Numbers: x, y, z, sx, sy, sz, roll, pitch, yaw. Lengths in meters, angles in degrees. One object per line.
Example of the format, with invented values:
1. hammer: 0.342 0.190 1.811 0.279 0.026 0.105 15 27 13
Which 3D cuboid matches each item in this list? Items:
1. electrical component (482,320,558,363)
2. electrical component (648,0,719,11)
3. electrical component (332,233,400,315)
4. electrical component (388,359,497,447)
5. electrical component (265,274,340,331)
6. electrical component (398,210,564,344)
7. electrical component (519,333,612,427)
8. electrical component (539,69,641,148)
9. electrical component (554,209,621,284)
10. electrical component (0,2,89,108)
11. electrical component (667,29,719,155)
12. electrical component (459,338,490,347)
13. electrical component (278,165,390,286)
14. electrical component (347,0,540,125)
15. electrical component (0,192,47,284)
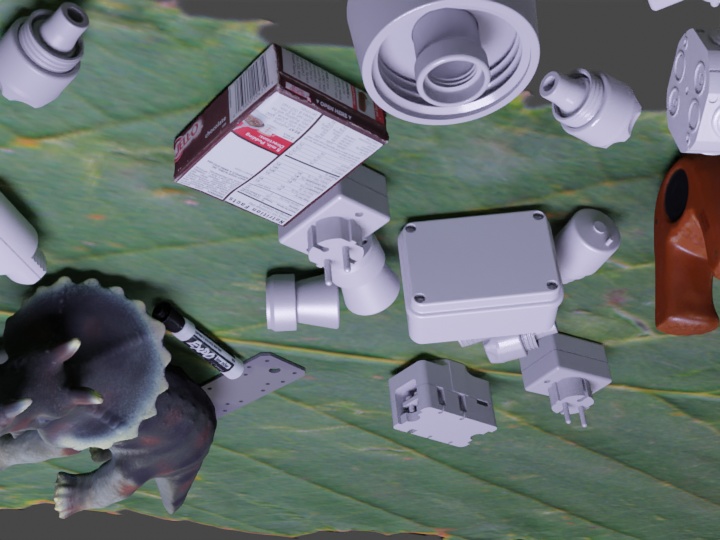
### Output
1. electrical component: 0.134 0.052 0.903 0.062 0.043 0.043 -16 146 13
2. electrical component: 0.191 -0.168 0.570 0.083 0.047 0.075 -19 145 20
3. electrical component: 0.000 0.000 0.795 0.045 0.045 0.055 -15 135 14
4. electrical component: 0.075 0.119 0.984 0.089 0.055 0.050 21 138 -35
5. electrical component: -0.045 0.024 0.832 0.055 0.045 0.045 -2 147 -4
6. electrical component: 0.087 0.004 0.791 0.113 0.078 0.057 -6 150 0
7. electrical component: 0.186 0.103 0.958 0.066 0.076 0.047 15 141 -29
8. electrical component: 0.139 -0.104 0.666 0.062 0.043 0.043 19 139 -31
9. electrical component: 0.163 -0.013 0.810 0.040 0.040 0.078 7 145 -19
10. electrical component: -0.173 -0.121 0.591 0.043 0.043 0.062 24 136 -37
11. electrical component: 0.220 -0.106 0.642 0.051 0.080 0.080 2 147 -3
12. electrical component: 0.104 0.033 0.869 0.081 0.043 0.043 -20 144 21
13. electrical component: -0.017 -0.026 0.729 0.047 0.076 0.066 23 137 -36
14. electrical component: 0.049 -0.126 0.601 0.108 0.060 0.108 -4 147 -3
15. electrical component: -0.244 -0.020 0.734 0.043 0.043 0.081 -12 147 10
